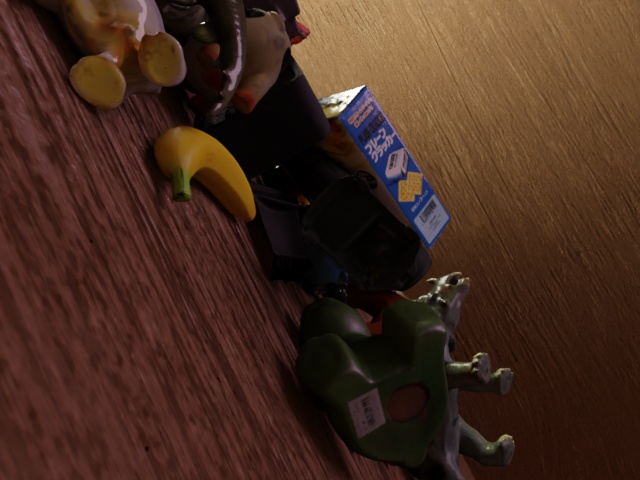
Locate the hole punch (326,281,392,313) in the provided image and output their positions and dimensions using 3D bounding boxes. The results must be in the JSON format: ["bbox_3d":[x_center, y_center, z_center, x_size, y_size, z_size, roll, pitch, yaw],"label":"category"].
[{"bbox_3d":[0.051,0.095,0.901,0.116,0.092,0.142,30,14,-8],"label":"hole punch"}]

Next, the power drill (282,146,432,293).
[{"bbox_3d":[0.027,-0.027,0.568,0.232,0.086,0.207,45,2,-4],"label":"power drill"}]

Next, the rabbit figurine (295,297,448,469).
[{"bbox_3d":[0.044,0.114,0.497,0.158,0.121,0.170,63,-11,-25],"label":"rabbit figurine"}]

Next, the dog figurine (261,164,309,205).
[{"bbox_3d":[-0.005,-0.050,0.866,0.191,0.108,0.219,45,8,7],"label":"dog figurine"}]

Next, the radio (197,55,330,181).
[{"bbox_3d":[-0.073,-0.154,0.634,0.073,0.131,0.230,59,6,-27],"label":"radio"}]

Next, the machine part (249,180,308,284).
[{"bbox_3d":[-0.043,-0.013,0.591,0.084,0.039,0.139,22,35,-31],"label":"machine part"}]

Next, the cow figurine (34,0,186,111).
[{"bbox_3d":[-0.146,-0.166,0.331,0.167,0.068,0.098,63,-1,-21],"label":"cow figurine"}]

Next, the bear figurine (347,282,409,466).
[{"bbox_3d":[0.074,0.159,0.642,0.120,0.132,0.195,-46,146,-45],"label":"bear figurine"}]

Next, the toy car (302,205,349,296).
[{"bbox_3d":[-0.001,-0.002,0.710,0.109,0.103,0.161,63,3,27],"label":"toy car"}]

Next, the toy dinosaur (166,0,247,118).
[{"bbox_3d":[-0.140,-0.315,0.459,0.471,0.198,0.105,60,-29,11],"label":"toy dinosaur"}]

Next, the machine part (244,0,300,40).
[{"bbox_3d":[-0.118,-0.363,0.737,0.201,0.087,0.201,45,-16,55],"label":"machine part"}]

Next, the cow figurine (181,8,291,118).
[{"bbox_3d":[-0.098,-0.192,0.557,0.195,0.127,0.085,14,-32,55],"label":"cow figurine"}]

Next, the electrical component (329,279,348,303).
[{"bbox_3d":[0.025,0.089,0.777,0.094,0.021,0.063,-143,-124,-81],"label":"electrical component"}]

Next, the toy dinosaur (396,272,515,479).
[{"bbox_3d":[0.163,0.249,0.759,0.131,0.192,0.404,2,91,-46],"label":"toy dinosaur"}]

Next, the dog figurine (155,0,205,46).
[{"bbox_3d":[-0.195,-0.313,0.617,0.172,0.121,0.191,50,-13,-17],"label":"dog figurine"}]
